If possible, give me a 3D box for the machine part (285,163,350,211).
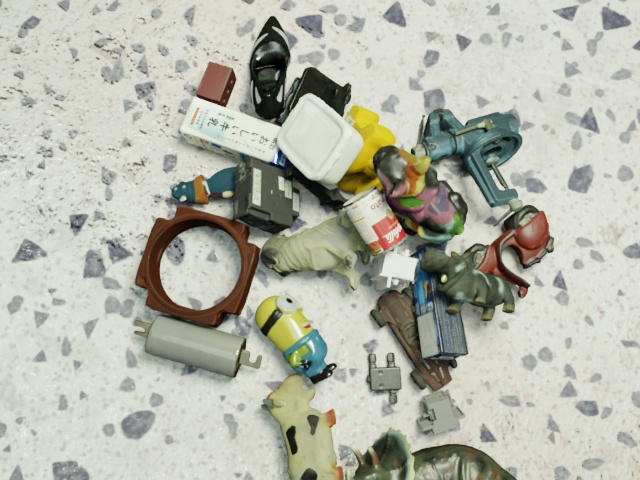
[{"bbox_3d":[-0.005,-0.098,1.016,0.139,0.084,0.039,34,83,-18],"label":"machine part"}]

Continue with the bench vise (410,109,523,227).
[{"bbox_3d":[0.297,-0.150,1.014,0.224,0.128,0.241,-12,63,-18],"label":"bench vise"}]

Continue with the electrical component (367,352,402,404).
[{"bbox_3d":[0.119,0.258,1.001,0.063,0.021,0.094,-4,81,-1],"label":"electrical component"}]

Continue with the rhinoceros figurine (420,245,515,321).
[{"bbox_3d":[0.260,0.072,0.939,0.190,0.073,0.112,23,58,-23],"label":"rhinoceros figurine"}]

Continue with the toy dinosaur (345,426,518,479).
[{"bbox_3d":[0.227,0.422,0.932,0.405,0.131,0.192,-2,81,-7],"label":"toy dinosaur"}]

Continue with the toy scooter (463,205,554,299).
[{"bbox_3d":[0.375,0.029,1.016,0.184,0.075,0.135,-38,83,-3],"label":"toy scooter"}]

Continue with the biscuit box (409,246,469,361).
[{"bbox_3d":[0.212,0.113,0.975,0.063,0.059,0.202,10,63,-26],"label":"biscuit box"}]

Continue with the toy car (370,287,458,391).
[{"bbox_3d":[0.176,0.184,1.000,0.089,0.053,0.202,-30,81,-9],"label":"toy car"}]

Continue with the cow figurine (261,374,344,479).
[{"bbox_3d":[-0.034,0.337,0.952,0.127,0.085,0.195,-5,67,-12],"label":"cow figurine"}]

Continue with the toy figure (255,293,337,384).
[{"bbox_3d":[-0.047,0.180,0.983,0.089,0.082,0.180,-33,83,-8],"label":"toy figure"}]

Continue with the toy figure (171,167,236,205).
[{"bbox_3d":[-0.210,-0.101,1.043,0.155,0.064,0.057,-15,118,2],"label":"toy figure"}]

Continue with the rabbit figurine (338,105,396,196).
[{"bbox_3d":[0.103,-0.143,1.014,0.162,0.173,0.122,-59,43,16],"label":"rabbit figurine"}]

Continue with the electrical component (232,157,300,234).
[{"bbox_3d":[-0.097,-0.077,1.005,0.058,0.134,0.115,-17,63,42],"label":"electrical component"}]

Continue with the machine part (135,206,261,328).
[{"bbox_3d":[-0.225,0.049,1.003,0.201,0.087,0.201,16,82,2],"label":"machine part"}]

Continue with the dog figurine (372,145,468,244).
[{"bbox_3d":[0.170,-0.077,0.908,0.108,0.219,0.191,-43,81,9],"label":"dog figurine"}]

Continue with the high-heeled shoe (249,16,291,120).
[{"bbox_3d":[-0.100,-0.346,1.041,0.086,0.145,0.248,-2,82,-2],"label":"high-heeled shoe"}]

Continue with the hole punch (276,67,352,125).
[{"bbox_3d":[-0.015,-0.263,1.067,0.115,0.092,0.142,28,77,-25],"label":"hole punch"}]

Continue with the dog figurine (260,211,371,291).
[{"bbox_3d":[-0.003,-0.004,1.016,0.191,0.121,0.172,13,45,19],"label":"dog figurine"}]

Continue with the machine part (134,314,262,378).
[{"bbox_3d":[-0.225,0.194,0.983,0.243,0.079,0.079,15,81,1],"label":"machine part"}]

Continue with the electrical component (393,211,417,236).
[{"bbox_3d":[0.183,-0.049,1.040,0.119,0.047,0.075,17,81,2],"label":"electrical component"}]
